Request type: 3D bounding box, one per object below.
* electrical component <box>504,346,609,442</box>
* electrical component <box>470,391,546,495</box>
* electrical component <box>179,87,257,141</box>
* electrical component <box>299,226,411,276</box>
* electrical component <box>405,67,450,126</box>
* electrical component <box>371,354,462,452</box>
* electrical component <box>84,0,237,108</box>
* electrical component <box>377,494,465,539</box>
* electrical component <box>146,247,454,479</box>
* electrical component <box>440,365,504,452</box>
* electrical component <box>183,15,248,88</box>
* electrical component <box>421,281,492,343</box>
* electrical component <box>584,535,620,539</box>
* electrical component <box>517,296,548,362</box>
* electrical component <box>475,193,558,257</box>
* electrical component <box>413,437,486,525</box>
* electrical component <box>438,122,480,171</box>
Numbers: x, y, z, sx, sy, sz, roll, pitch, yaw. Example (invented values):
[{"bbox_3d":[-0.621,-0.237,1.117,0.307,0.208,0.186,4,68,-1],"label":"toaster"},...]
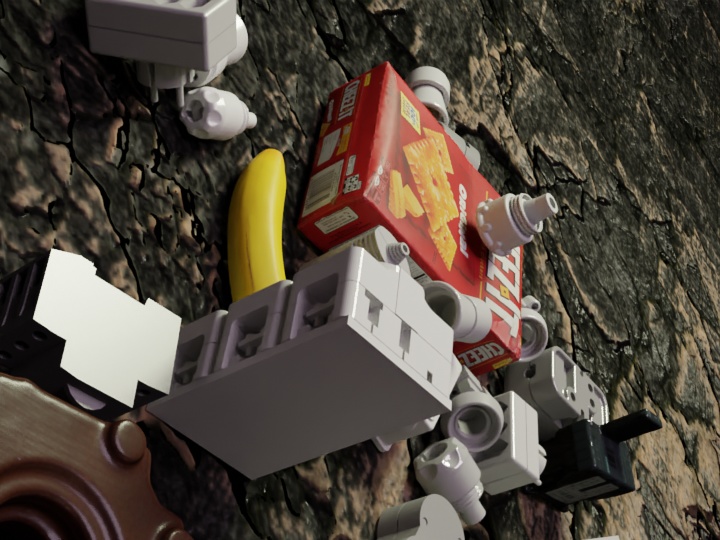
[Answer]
[{"bbox_3d":[0.171,0.118,0.952,0.095,0.059,0.053,43,38,-31],"label":"electrical component"},{"bbox_3d":[0.126,0.149,0.876,0.077,0.047,0.065,41,38,-33],"label":"electrical component"},{"bbox_3d":[-0.094,-0.106,0.742,0.061,0.035,0.035,-1,70,-59],"label":"electrical component"},{"bbox_3d":[0.000,0.000,0.761,0.043,0.081,0.043,35,42,-39],"label":"electrical component"},{"bbox_3d":[0.060,-0.155,0.993,0.045,0.045,0.055,42,38,-33],"label":"electrical component"},{"bbox_3d":[0.025,0.068,0.782,0.099,0.048,0.099,56,32,-13],"label":"electrical component"},{"bbox_3d":[-0.126,-0.141,0.690,0.047,0.083,0.075,-59,156,-54],"label":"electrical component"},{"bbox_3d":[0.040,0.196,0.691,0.052,0.074,0.138,57,32,-12],"label":"electrical component"},{"bbox_3d":[-0.033,0.054,0.609,0.089,0.150,0.061,42,39,-33],"label":"electrical component"},{"bbox_3d":[0.084,0.109,0.827,0.066,0.048,0.055,49,8,-15],"label":"electrical component"},{"bbox_3d":[-0.109,-0.155,0.743,0.045,0.045,0.055,56,33,-14],"label":"electrical component"},{"bbox_3d":[0.069,0.034,0.784,0.065,0.044,0.044,15,57,-57],"label":"electrical component"},{"bbox_3d":[0.145,0.265,0.811,0.186,0.060,0.105,13,58,-52],"label":"electrical component"},{"bbox_3d":[0.134,0.052,0.937,0.048,0.066,0.055,53,0,-18],"label":"electrical component"},{"bbox_3d":[0.127,-0.042,0.860,0.048,0.062,0.048,37,40,-40],"label":"electrical component"},{"bbox_3d":[0.070,0.158,0.791,0.062,0.043,0.043,58,32,-13],"label":"electrical component"},{"bbox_3d":[0.072,-0.100,0.964,0.047,0.055,0.055,37,41,-31],"label":"electrical component"}]
